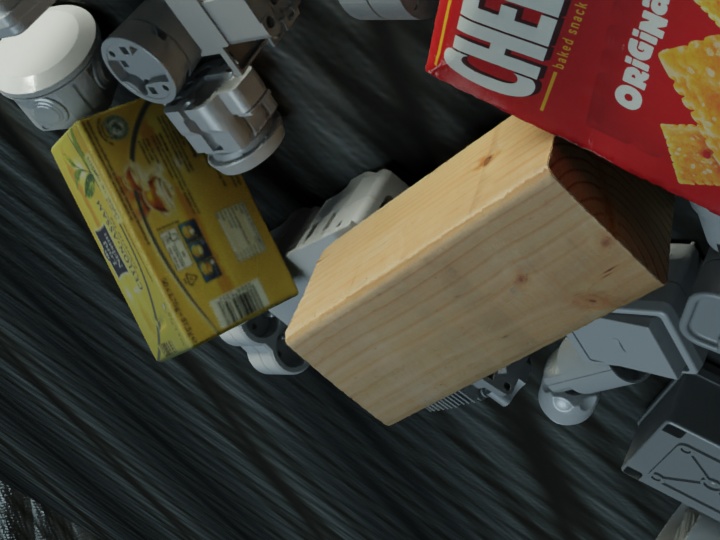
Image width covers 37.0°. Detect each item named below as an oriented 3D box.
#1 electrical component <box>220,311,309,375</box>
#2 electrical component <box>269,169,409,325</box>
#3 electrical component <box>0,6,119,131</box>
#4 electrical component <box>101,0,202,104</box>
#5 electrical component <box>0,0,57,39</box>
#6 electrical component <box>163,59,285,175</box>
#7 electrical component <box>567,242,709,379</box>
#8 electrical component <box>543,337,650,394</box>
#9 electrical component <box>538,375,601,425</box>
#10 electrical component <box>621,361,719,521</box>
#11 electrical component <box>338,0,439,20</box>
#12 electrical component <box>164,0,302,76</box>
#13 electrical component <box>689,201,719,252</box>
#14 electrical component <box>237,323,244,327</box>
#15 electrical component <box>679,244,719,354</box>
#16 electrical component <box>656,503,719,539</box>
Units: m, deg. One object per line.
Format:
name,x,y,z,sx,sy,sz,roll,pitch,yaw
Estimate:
electrical component,-0.109,0.043,0.974,0.074,0.052,0.138,-6,135,50
electrical component,0.000,0.000,0.780,0.105,0.060,0.186,40,152,-16
electrical component,-0.209,-0.138,0.741,0.080,0.080,0.051,16,155,28
electrical component,-0.129,-0.142,0.686,0.055,0.047,0.055,24,152,14
electrical component,-0.211,-0.187,0.629,0.109,0.108,0.056,5,140,42
electrical component,-0.086,-0.100,0.704,0.078,0.058,0.057,3,139,44
electrical component,0.161,0.024,0.654,0.096,0.061,0.061,3,142,43
electrical component,0.159,0.062,0.740,0.043,0.043,0.081,38,153,-13
electrical component,0.154,0.095,0.802,0.043,0.043,0.062,24,153,14
electrical component,0.250,0.124,0.738,0.109,0.056,0.108,27,153,9
electrical component,0.013,-0.173,0.483,0.074,0.052,0.138,9,145,36
electrical component,-0.072,-0.156,0.612,0.064,0.042,0.081,0,140,40
electrical component,0.191,-0.034,0.551,0.040,0.040,0.046,12,153,34
electrical component,-0.107,0.004,0.877,0.051,0.080,0.080,41,152,-29
electrical component,0.229,0.018,0.576,0.095,0.059,0.053,22,152,17
electrical component,0.260,0.208,0.824,0.064,0.099,0.099,24,153,2
